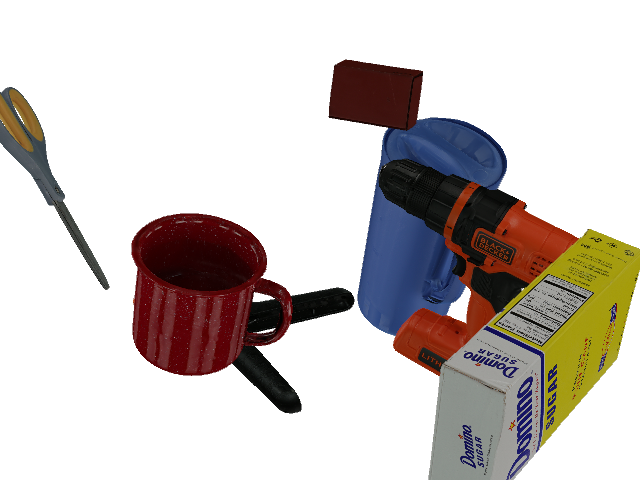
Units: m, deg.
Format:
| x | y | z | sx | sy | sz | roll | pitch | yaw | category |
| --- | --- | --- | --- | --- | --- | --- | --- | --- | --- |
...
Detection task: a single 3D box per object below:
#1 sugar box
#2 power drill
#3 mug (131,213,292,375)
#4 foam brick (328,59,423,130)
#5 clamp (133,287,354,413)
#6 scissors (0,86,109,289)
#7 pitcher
| x | y | z | sx | sy | sz | roll | pitch | yaw | category |
| --- | --- | --- | --- | --- | --- | --- | --- | --- | --- |
| 0.132 | 0.073 | 0.638 | 0.048 | 0.093 | 0.175 | 23 | 40 | 28 | sugar box |
| 0.118 | 0.033 | 0.916 | 0.185 | 0.188 | 0.057 | 29 | 45 | 19 | power drill |
| -0.077 | 0.043 | 0.750 | 0.117 | 0.081 | 0.093 | 12 | 35 | 0 | mug |
| 0.052 | -0.137 | 1.001 | 0.078 | 0.051 | 0.053 | 11 | 17 | 13 | foam brick |
| -0.085 | 0.091 | 1.015 | 0.210 | 0.036 | 0.164 | 6 | 37 | 11 | clamp |
| -0.237 | -0.055 | 0.940 | 0.016 | 0.201 | 0.096 | -27 | 24 | 9 | scissors |
| 0.116 | -0.001 | 1.181 | 0.145 | 0.243 | 0.149 | 25 | 43 | 15 | pitcher |
